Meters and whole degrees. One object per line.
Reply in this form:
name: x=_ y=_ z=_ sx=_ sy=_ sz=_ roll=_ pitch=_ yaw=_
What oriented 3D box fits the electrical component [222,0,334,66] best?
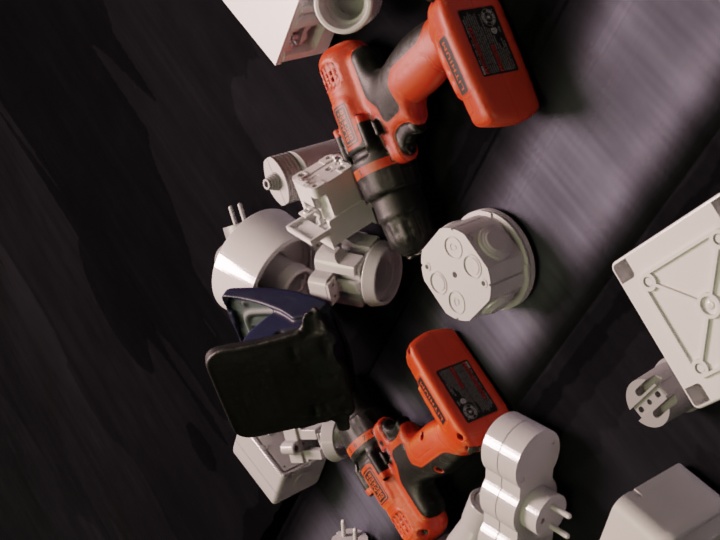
electrical component: x=-0.047 y=-0.255 z=0.867 sx=0.089 sy=0.062 sz=0.150 roll=52 pitch=141 yaw=22

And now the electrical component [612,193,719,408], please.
electrical component: x=0.227 y=0.013 z=0.650 sx=0.108 sy=0.056 sz=0.109 roll=61 pitch=143 yaw=11

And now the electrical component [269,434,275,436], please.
electrical component: x=-0.083 y=0.116 z=1.104 sx=0.055 sy=0.050 sz=0.089 roll=46 pitch=138 yaw=28

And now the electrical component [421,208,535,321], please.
electrical component: x=0.090 y=-0.003 z=0.823 sx=0.080 sy=0.051 sz=0.080 roll=27 pitch=127 yaw=43

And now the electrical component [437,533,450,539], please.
electrical component: x=0.073 y=0.268 z=0.973 sx=0.045 sy=0.055 sz=0.045 roll=27 pitch=127 yaw=43

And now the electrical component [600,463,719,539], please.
electrical component: x=0.209 y=0.201 z=0.748 sx=0.057 sy=0.078 sz=0.113 roll=41 pitch=136 yaw=37

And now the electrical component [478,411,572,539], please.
electrical component: x=0.138 y=0.186 z=0.852 sx=0.074 sy=0.052 sz=0.138 roll=25 pitch=125 yaw=44

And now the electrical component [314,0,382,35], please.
electrical component: x=-0.008 y=-0.205 z=0.817 sx=0.045 sy=0.055 sz=0.045 roll=3 pitch=109 yaw=9

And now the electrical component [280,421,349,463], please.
electrical component: x=-0.038 y=0.165 z=1.065 sx=0.055 sy=0.066 sz=0.048 roll=-6 pitch=103 yaw=33

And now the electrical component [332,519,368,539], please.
electrical component: x=-0.010 y=0.291 z=1.098 sx=0.066 sy=0.047 sz=0.076 roll=23 pitch=124 yaw=45

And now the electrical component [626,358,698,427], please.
electrical component: x=0.206 y=0.081 z=0.719 sx=0.040 sy=0.046 sz=0.040 roll=27 pitch=127 yaw=43

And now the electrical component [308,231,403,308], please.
electrical component: x=0.000 y=0.000 z=0.926 sx=0.057 sy=0.078 sz=0.058 roll=11 pitch=132 yaw=28

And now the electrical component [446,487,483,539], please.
electrical component: x=0.103 y=0.219 z=0.925 sx=0.044 sy=0.044 sz=0.065 roll=40 pitch=131 yaw=34

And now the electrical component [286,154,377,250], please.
electrical component: x=-0.024 y=-0.059 z=0.908 sx=0.042 sy=0.081 sz=0.063 roll=30 pitch=148 yaw=51

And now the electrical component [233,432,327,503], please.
electrical component: x=-0.090 y=0.190 z=1.140 sx=0.096 sy=0.062 sz=0.061 roll=47 pitch=138 yaw=28

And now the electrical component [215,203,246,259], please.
electrical component: x=-0.115 y=-0.028 z=1.080 sx=0.077 sy=0.044 sz=0.079 roll=-9 pitch=99 yaw=54

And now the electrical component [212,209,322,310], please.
electrical component: x=-0.077 y=0.004 z=0.998 sx=0.060 sy=0.108 sz=0.108 roll=31 pitch=130 yaw=33

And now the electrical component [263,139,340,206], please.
electrical component: x=-0.049 y=-0.084 z=0.937 sx=0.043 sy=0.081 sz=0.043 roll=27 pitch=127 yaw=43
